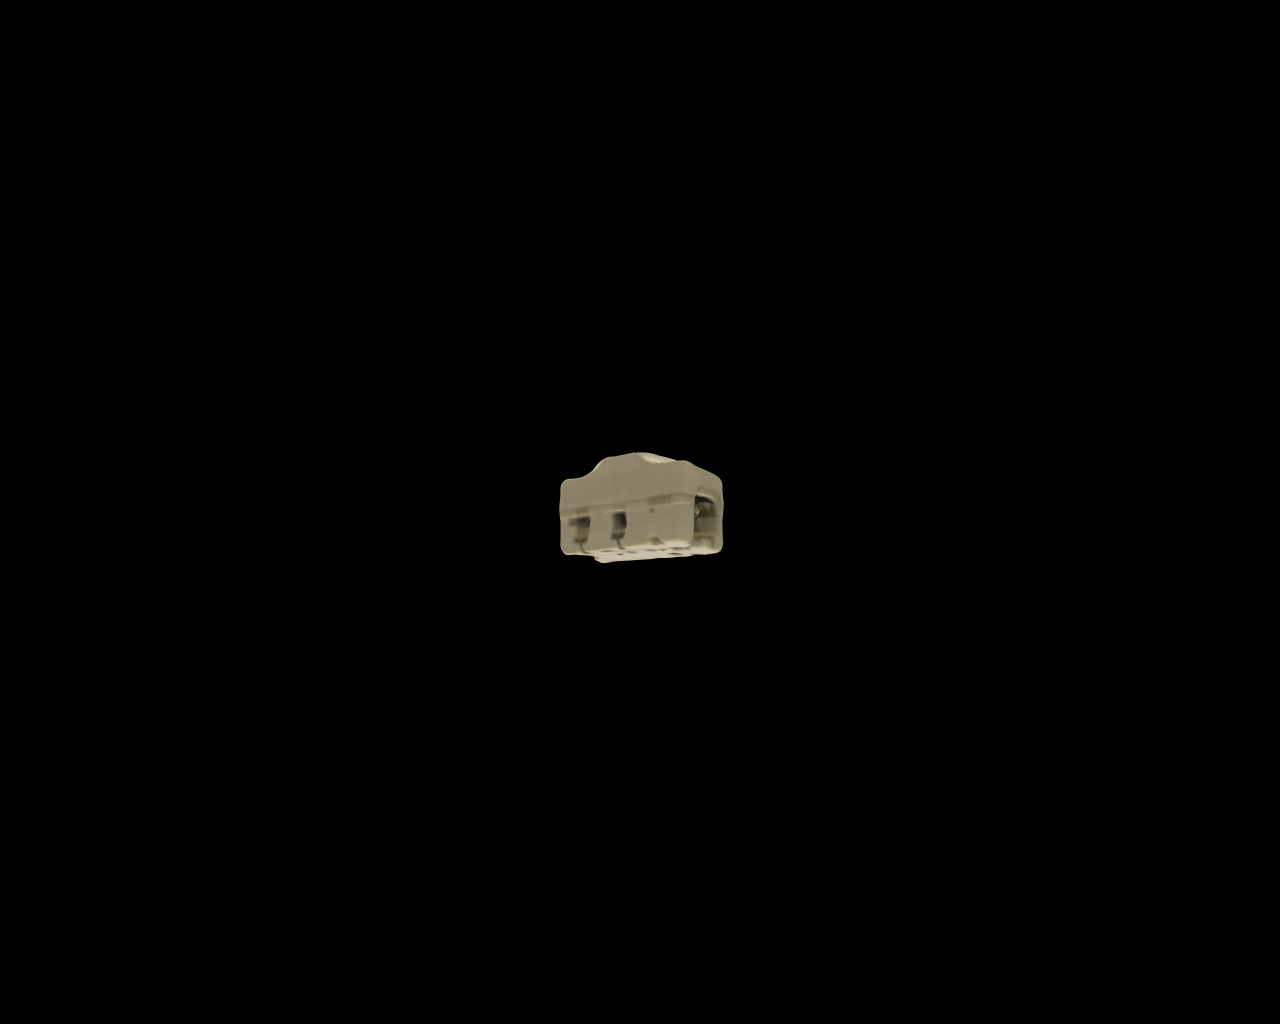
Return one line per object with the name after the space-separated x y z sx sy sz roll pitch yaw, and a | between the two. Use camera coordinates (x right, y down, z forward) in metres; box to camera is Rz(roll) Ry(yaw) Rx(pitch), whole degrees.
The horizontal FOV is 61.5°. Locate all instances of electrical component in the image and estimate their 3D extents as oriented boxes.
0.001 -0.003 0.650 0.089 0.056 0.050 -7 -15 30 | electrical component
